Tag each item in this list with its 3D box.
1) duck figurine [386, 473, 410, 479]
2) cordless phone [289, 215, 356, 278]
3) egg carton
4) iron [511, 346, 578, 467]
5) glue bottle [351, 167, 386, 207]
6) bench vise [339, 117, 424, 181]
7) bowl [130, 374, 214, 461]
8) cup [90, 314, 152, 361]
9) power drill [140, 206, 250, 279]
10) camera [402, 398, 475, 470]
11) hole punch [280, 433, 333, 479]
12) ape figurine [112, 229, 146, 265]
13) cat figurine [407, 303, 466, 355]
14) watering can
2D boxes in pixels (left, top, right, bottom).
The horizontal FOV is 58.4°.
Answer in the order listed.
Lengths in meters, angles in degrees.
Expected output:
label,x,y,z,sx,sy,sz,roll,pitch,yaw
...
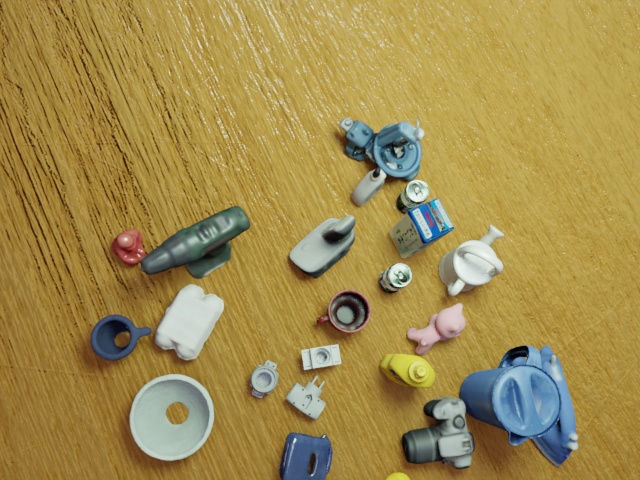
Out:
label,x,y,z,sx,sy,sz,roll,pitch,yaw
duck figurine,0.165,0.539,1.178,0.077,0.086,0.104,8,77,-4
cordless phone,0.011,0.004,1.228,0.094,0.185,0.148,45,77,5
egg carton,-0.279,0.174,1.221,0.107,0.069,0.150,27,76,1
iron,0.501,0.361,1.222,0.119,0.141,0.258,-13,79,-8
glue bottle,0.115,-0.128,1.274,0.078,0.173,0.037,-41,84,-12
bench vise,0.141,-0.212,1.271,0.207,0.219,0.121,11,77,-3
bowl,-0.298,0.361,1.175,0.167,0.074,0.167,1,78,-5
cup,-0.403,0.201,1.189,0.118,0.095,0.091,-11,79,-8
power drill,-0.249,0.018,1.187,0.230,0.208,0.075,-33,83,-11
camera,0.245,0.413,1.206,0.137,0.100,0.143,-6,78,-7
hole punch,-0.026,0.453,1.175,0.101,0.091,0.109,12,77,-3
ape figurine,-0.412,0.010,1.231,0.076,0.092,0.078,22,76,0
cat figurine,0.262,0.194,1.247,0.128,0.117,0.067,-33,82,-11
watering can,0.336,0.045,1.248,0.101,0.194,0.173,15,77,-2
